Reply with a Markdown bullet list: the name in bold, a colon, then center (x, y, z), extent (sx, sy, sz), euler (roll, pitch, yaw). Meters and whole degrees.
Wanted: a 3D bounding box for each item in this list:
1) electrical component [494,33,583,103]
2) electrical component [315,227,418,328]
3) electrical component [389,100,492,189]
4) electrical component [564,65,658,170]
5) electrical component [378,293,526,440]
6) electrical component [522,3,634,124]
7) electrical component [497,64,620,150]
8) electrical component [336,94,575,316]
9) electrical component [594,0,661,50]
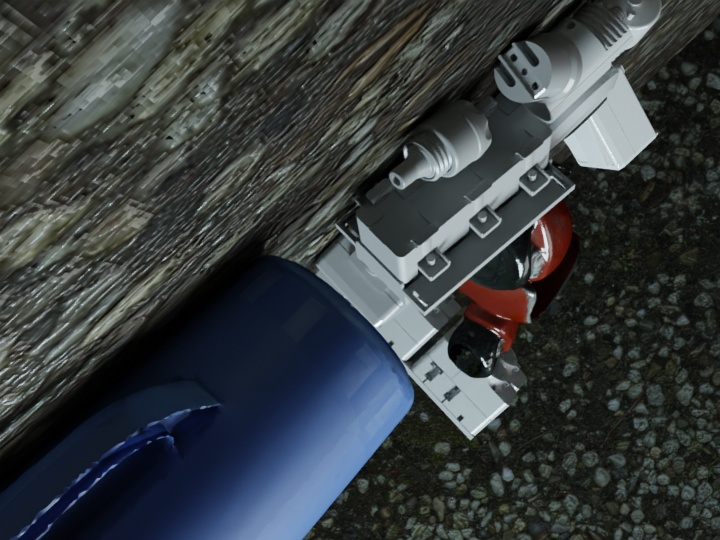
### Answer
- **electrical component**: center (0.101, -0.115, 0.616), extent (0.040, 0.040, 0.046), euler (-46, 169, 30)
- **electrical component**: center (0.012, 0.000, 0.725), extent (0.061, 0.061, 0.096), euler (-44, 175, 10)
- **electrical component**: center (0.041, -0.064, 0.582), extent (0.061, 0.035, 0.035), euler (-38, 173, -25)
- **electrical component**: center (0.213, -0.142, 0.980), extent (0.061, 0.096, 0.062), euler (-42, -156, -14)
- **electrical component**: center (0.078, 0.065, 1.070), extent (0.060, 0.186, 0.105), euler (-45, 175, 21)
- **electrical component**: center (0.135, -0.135, 0.674), extent (0.081, 0.043, 0.043), euler (-43, 175, -3)
- **electrical component**: center (0.134, -0.121, 0.737), extent (0.080, 0.051, 0.080), euler (-43, 175, -5)
- **electrical component**: center (0.056, -0.044, 0.632), extent (0.121, 0.078, 0.063), euler (-39, 158, -13)
- **electrical component**: center (0.172, -0.166, 0.724), extent (0.040, 0.040, 0.078), euler (-42, 175, -15)
